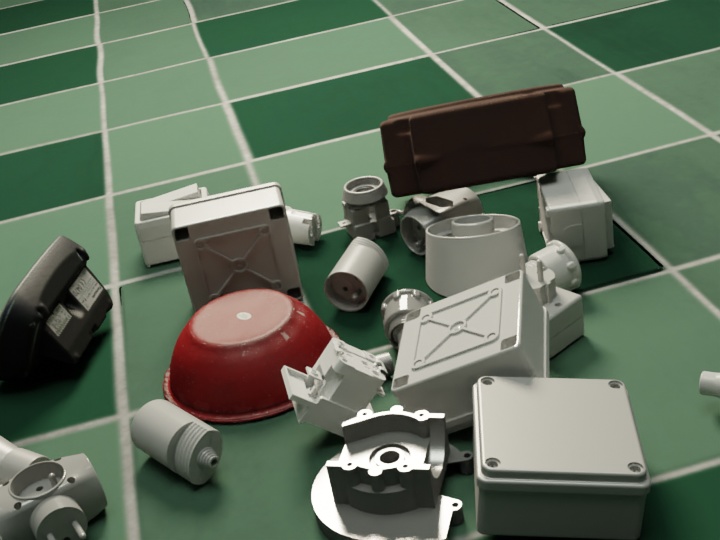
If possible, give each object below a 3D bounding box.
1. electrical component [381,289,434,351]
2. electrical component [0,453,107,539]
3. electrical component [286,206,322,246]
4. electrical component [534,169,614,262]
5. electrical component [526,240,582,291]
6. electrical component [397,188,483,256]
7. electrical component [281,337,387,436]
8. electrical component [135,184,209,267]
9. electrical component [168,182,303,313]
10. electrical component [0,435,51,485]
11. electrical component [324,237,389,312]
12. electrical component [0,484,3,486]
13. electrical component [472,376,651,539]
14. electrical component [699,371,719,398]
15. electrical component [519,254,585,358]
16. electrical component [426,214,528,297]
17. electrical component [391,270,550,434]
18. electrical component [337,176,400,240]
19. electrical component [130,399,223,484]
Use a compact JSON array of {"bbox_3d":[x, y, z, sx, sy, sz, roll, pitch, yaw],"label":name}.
[{"bbox_3d":[0.042,0.050,0.919,0.048,0.048,0.062,-7,35,7],"label":"electrical component"},{"bbox_3d":[-0.221,0.176,0.774,0.077,0.044,0.079,-24,31,-24],"label":"electrical component"},{"bbox_3d":[-0.068,-0.046,1.135,0.046,0.040,0.040,10,34,21],"label":"electrical component"},{"bbox_3d":[0.205,-0.056,1.035,0.061,0.061,0.096,-9,28,4],"label":"electrical component"},{"bbox_3d":[0.163,0.005,0.959,0.062,0.048,0.048,-26,31,-14],"label":"electrical component"},{"bbox_3d":[0.071,-0.054,1.098,0.077,0.043,0.079,-29,33,-31],"label":"electrical component"},{"bbox_3d":[-0.016,0.090,0.828,0.081,0.063,0.042,25,17,-24],"label":"electrical component"},{"bbox_3d":[-0.193,-0.052,1.164,0.096,0.061,0.061,-13,28,-4],"label":"electrical component"},{"bbox_3d":[-0.117,-0.017,1.026,0.109,0.108,0.056,-13,31,-4],"label":"electrical component"},{"bbox_3d":[-0.272,0.154,0.837,0.065,0.044,0.044,12,35,27],"label":"electrical component"},{"bbox_3d":[0.000,0.000,1.022,0.043,0.043,0.081,1,30,21],"label":"electrical component"},{"bbox_3d":[-0.293,0.174,0.804,0.062,0.043,0.043,-11,28,-3],"label":"electrical component"},{"bbox_3d":[0.131,0.125,0.726,0.109,0.056,0.108,1,29,4],"label":"electrical component"},{"bbox_3d":[0.278,0.085,0.774,0.062,0.043,0.043,6,32,30],"label":"electrical component"},{"bbox_3d":[0.145,0.022,0.898,0.047,0.076,0.066,-30,34,-32],"label":"electrical component"},{"bbox_3d":[0.109,-0.017,1.021,0.099,0.064,0.099,-7,15,2],"label":"electrical component"},{"bbox_3d":[0.087,0.064,0.827,0.109,0.056,0.108,-22,25,22],"label":"electrical component"},{"bbox_3d":[0.008,-0.065,1.125,0.066,0.055,0.048,-18,29,-13],"label":"electrical component"},{"bbox_3d":[-0.136,0.133,0.826,0.043,0.043,0.081,-32,35,-34],"label":"electrical component"}]
